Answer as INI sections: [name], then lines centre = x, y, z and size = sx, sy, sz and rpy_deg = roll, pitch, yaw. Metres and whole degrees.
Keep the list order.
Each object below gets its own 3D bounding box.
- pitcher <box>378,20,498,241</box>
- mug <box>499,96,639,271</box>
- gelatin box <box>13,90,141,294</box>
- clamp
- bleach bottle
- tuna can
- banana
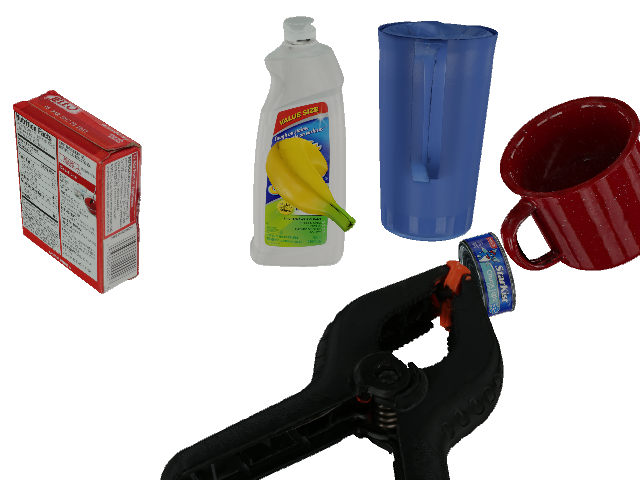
[pitcher]
centre = 0.125, -0.124, 1.216
size = 0.149, 0.243, 0.145
rpy_deg = -11, 23, -31
[mug]
centre = 0.168, -0.026, 0.703
size = 0.117, 0.081, 0.093
rpy_deg = -43, 35, -10
[gelatin box]
centre = -0.131, -0.027, 0.580
size = 0.073, 0.089, 0.030
rpy_deg = 31, 41, 30
[clamp]
centre = 0.033, 0.073, 0.428
size = 0.120, 0.039, 0.171
rpy_deg = 30, 51, 22
[bleach bottle]
centre = -0.026, -0.098, 1.071
size = 0.102, 0.251, 0.068
rpy_deg = 1, 27, 5
[tuna can]
centre = 0.172, 0.036, 1.107
size = 0.033, 0.086, 0.086
rpy_deg = -15, 1, -5
[banana]
centre = -0.016, -0.054, 0.875
size = 0.037, 0.069, 0.198
rpy_deg = -41, 17, 9
